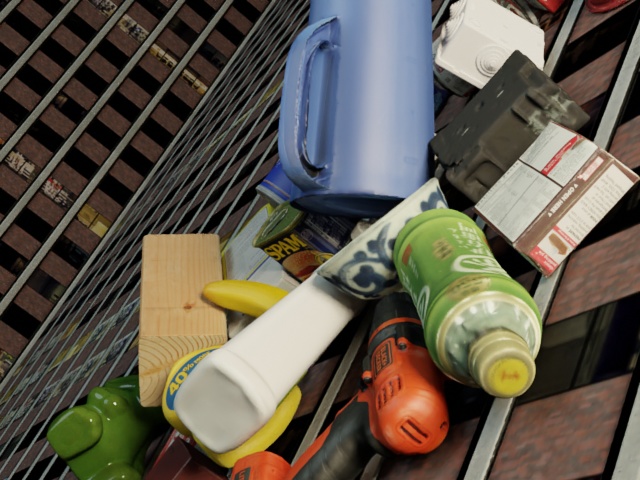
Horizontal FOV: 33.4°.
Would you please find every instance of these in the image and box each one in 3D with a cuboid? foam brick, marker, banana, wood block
[{"bbox_3d":[-0.116,0.217,0.947,0.053,0.051,0.078,-52,15,-6],"label":"foam brick"},{"bbox_3d":[0.018,0.026,1.018,0.121,0.020,0.020,-57,7,42],"label":"marker"},{"bbox_3d":[-0.049,0.071,1.040,0.198,0.069,0.037,31,123,58],"label":"banana"},{"bbox_3d":[-0.151,0.082,1.169,0.206,0.090,0.090,-103,14,-59],"label":"wood block"}]

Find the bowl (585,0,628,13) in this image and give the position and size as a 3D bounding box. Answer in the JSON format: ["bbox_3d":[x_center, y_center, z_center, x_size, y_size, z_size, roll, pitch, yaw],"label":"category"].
[{"bbox_3d":[0.281,-0.282,0.951,0.162,0.055,0.162,-47,15,17],"label":"bowl"}]

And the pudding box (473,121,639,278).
[{"bbox_3d":[0.160,-0.031,0.744,0.090,0.039,0.113,-50,13,8],"label":"pudding box"}]

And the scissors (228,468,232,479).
[{"bbox_3d":[-0.058,0.143,1.020,0.096,0.016,0.202,-48,16,10],"label":"scissors"}]

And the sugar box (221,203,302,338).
[{"bbox_3d":[-0.063,0.038,1.183,0.093,0.048,0.176,-47,27,18],"label":"sugar box"}]

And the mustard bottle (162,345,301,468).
[{"bbox_3d":[-0.096,0.142,0.985,0.096,0.058,0.192,-45,23,-15],"label":"mustard bottle"}]

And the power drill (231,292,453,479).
[{"bbox_3d":[0.013,0.130,0.755,0.188,0.057,0.184,-48,12,16],"label":"power drill"}]

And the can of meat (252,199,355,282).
[{"bbox_3d":[-0.007,0.001,1.074,0.102,0.084,0.057,-27,28,58],"label":"can of meat"}]

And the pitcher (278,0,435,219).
[{"bbox_3d":[0.037,-0.143,0.963,0.149,0.145,0.243,111,162,-82],"label":"pitcher"}]

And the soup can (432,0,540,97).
[{"bbox_3d":[0.164,-0.201,1.085,0.102,0.068,0.068,-42,17,35],"label":"soup can"}]

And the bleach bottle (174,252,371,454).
[{"bbox_3d":[-0.012,0.069,0.885,0.250,0.068,0.103,-42,-4,-44],"label":"bleach bottle"}]

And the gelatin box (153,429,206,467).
[{"bbox_3d":[-0.132,0.210,1.050,0.073,0.030,0.089,-32,24,51],"label":"gelatin box"}]

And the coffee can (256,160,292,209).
[{"bbox_3d":[0.012,-0.078,1.174,0.140,0.102,0.103,-52,14,-4],"label":"coffee can"}]

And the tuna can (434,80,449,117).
[{"bbox_3d":[0.106,-0.150,1.201,0.086,0.033,0.086,-47,15,16],"label":"tuna can"}]

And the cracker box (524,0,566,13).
[{"bbox_3d":[0.268,-0.342,1.103,0.214,0.072,0.164,-48,15,9],"label":"cracker box"}]
